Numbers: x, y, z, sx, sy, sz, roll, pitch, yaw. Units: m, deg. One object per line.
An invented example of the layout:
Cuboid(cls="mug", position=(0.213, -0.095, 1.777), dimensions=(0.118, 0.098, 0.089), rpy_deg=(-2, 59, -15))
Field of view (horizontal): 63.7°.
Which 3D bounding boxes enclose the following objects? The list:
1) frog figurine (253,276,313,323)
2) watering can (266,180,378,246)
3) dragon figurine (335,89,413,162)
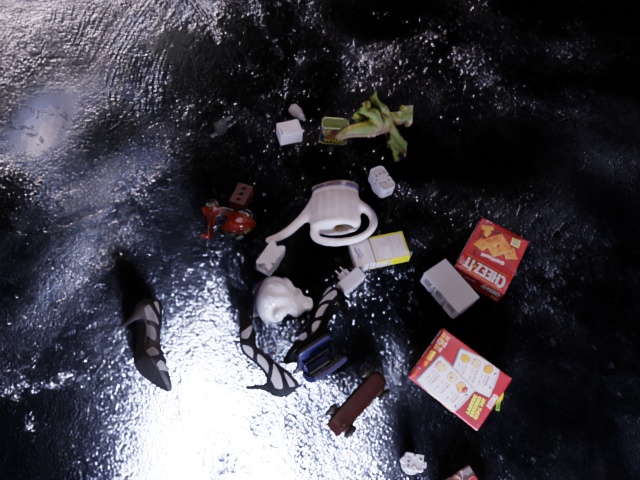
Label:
Cuboid(cls="frog figurine", position=(-0.102, 0.172, 1.447), dimensions=(0.159, 0.120, 0.141), rpy_deg=(8, 40, 12))
Cuboid(cls="watering can", position=(0.005, -0.081, 1.618), dimensions=(0.347, 0.102, 0.229), rpy_deg=(-2, 58, 5))
Cuboid(cls="dragon figurine", position=(0.216, -0.375, 1.777), dimensions=(0.242, 0.120, 0.419), rpy_deg=(43, 52, -8))
